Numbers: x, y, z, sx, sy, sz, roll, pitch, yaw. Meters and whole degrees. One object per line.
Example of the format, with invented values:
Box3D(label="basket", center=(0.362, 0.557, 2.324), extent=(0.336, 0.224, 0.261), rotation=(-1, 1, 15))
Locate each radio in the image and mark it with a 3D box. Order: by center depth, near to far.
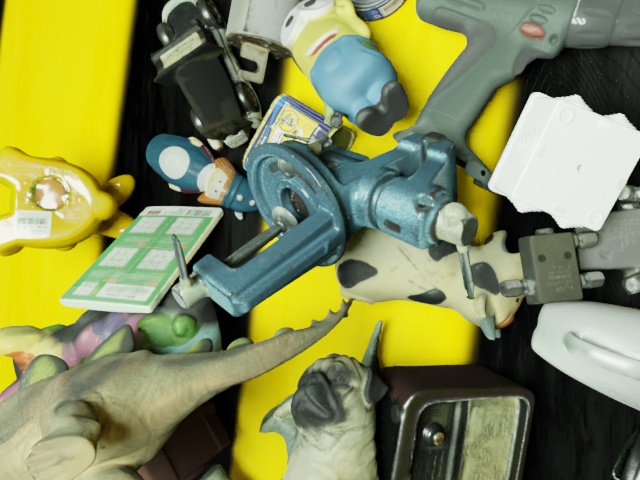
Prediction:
Box3D(label="radio", center=(0.103, 0.231, 0.485), extent=(0.131, 0.073, 0.229), rotation=(8, 91, -18))

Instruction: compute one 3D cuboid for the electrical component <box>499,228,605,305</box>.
Box3D(label="electrical component", center=(0.195, 0.022, 0.457), extent=(0.094, 0.021, 0.063), rotation=(-6, 83, -9))

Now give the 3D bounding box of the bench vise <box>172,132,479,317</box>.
Box3D(label="bench vise", center=(-0.002, -0.009, 0.437), extent=(0.224, 0.240, 0.128), rotation=(34, 146, 33))

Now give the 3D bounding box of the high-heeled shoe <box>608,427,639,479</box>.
Box3D(label="high-heeled shoe", center=(0.221, 0.273, 0.467), extent=(0.249, 0.086, 0.145), rotation=(-31, 73, 15))

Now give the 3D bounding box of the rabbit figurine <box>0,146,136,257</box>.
Box3D(label="rabbit figurine", center=(-0.311, -0.044, 0.667), extent=(0.162, 0.173, 0.122), rotation=(-8, 85, -22))

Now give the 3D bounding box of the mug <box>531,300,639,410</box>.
Box3D(label="mug", center=(0.236, 0.092, 0.453), extent=(0.107, 0.109, 0.080), rotation=(18, 103, 35))

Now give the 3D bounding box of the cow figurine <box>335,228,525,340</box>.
Box3D(label="cow figurine", center=(0.108, 0.029, 0.516), extent=(0.195, 0.085, 0.127), rotation=(-2, 82, 20))

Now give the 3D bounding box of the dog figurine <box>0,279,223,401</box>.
Box3D(label="dog figurine", center=(-0.234, 0.116, 0.577), extent=(0.192, 0.219, 0.108), rotation=(-13, 90, 60))

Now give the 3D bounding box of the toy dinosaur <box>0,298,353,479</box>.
Box3D(label="toy dinosaur", center=(-0.179, 0.144, 0.433), extent=(0.472, 0.199, 0.104), rotation=(-14, 110, -8))

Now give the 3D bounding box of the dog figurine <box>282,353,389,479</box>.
Box3D(label="dog figurine", center=(-0.006, 0.210, 0.467), extent=(0.172, 0.121, 0.190), rotation=(-37, 37, 46))

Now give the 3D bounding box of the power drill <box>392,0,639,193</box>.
Box3D(label="power drill", center=(0.176, -0.151, 0.495), extent=(0.232, 0.086, 0.207), rotation=(29, 104, 20))

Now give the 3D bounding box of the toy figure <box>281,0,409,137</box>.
Box3D(label="toy figure", center=(0.021, -0.169, 0.534), extent=(0.082, 0.089, 0.180), rotation=(-27, 58, -9))

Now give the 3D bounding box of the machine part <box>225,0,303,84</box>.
Box3D(label="machine part", center=(-0.051, -0.295, 0.594), extent=(0.079, 0.079, 0.243), rotation=(11, 93, 22))

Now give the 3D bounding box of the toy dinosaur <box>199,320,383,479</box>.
Box3D(label="toy dinosaur", center=(-0.026, 0.284, 0.554), extent=(0.405, 0.131, 0.192), rotation=(-45, 85, 11))

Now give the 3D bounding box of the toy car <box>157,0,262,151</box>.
Box3D(label="toy car", center=(-0.130, -0.201, 0.637), extent=(0.073, 0.056, 0.201), rotation=(-26, 81, 14))

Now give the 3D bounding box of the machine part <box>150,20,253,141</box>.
Box3D(label="machine part", center=(-0.130, -0.168, 0.587), extent=(0.084, 0.039, 0.139), rotation=(-33, 77, 5))

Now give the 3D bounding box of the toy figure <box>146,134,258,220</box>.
Box3D(label="toy figure", center=(-0.137, -0.075, 0.636), extent=(0.155, 0.058, 0.064), rotation=(29, 128, 19))

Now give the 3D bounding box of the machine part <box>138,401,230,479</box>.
Box3D(label="machine part", center=(-0.212, 0.256, 0.580), extent=(0.201, 0.201, 0.087), rotation=(-39, 78, 17))

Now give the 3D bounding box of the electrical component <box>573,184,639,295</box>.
Box3D(label="electrical component", center=(0.265, -0.004, 0.471), extent=(0.078, 0.045, 0.102), rotation=(1, 89, 21))
